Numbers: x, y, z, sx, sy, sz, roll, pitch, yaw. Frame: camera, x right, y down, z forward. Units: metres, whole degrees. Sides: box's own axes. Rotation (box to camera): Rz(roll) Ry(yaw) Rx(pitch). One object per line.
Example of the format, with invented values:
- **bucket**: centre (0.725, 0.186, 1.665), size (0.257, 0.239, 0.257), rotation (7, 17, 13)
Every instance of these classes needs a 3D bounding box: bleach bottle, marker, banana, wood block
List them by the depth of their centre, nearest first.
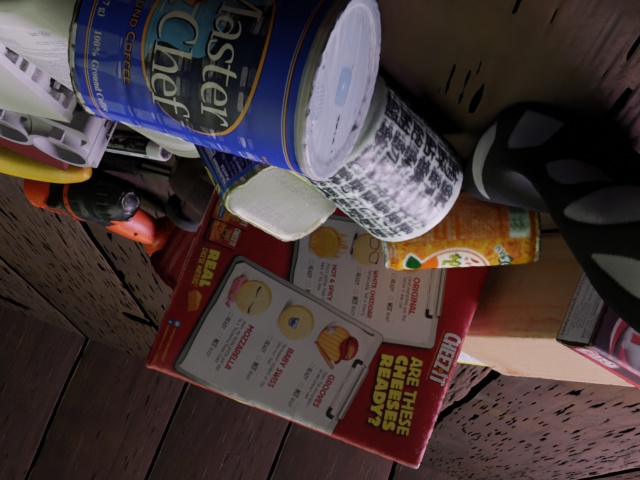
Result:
- **bleach bottle**: centre (-0.137, -0.118, 0.718), size (0.103, 0.068, 0.250), rotation (14, 166, 29)
- **wood block**: centre (0.189, 0.051, 0.810), size (0.090, 0.090, 0.206), rotation (28, 164, -25)
- **marker**: centre (-0.184, -0.088, 0.967), size (0.121, 0.020, 0.020), rotation (11, 162, 34)
- **banana**: centre (-0.308, -0.084, 0.988), size (0.197, 0.037, 0.070), rotation (16, -179, -10)

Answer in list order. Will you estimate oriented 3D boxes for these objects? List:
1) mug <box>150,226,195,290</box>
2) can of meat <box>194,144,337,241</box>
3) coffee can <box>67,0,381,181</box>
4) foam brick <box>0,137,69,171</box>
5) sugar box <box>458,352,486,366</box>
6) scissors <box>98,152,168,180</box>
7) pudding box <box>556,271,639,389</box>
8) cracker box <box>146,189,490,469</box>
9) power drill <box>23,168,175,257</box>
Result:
- **mug**: centre (-0.097, 0.006, 1.025), size (0.093, 0.082, 0.117), rotation (39, -162, 16)
- **can of meat**: centre (-0.039, -0.055, 0.716), size (0.102, 0.057, 0.084), rotation (29, -152, -56)
- **coffee can**: centre (-0.050, -0.099, 0.583), size (0.140, 0.103, 0.102), rotation (17, 165, 17)
- **foam brick**: centre (-0.250, -0.103, 0.937), size (0.078, 0.053, 0.051), rotation (21, 165, -4)
- **sugar box**: centre (0.183, 0.087, 0.984), size (0.176, 0.048, 0.093), rotation (3, 154, 23)
- **scissors**: centre (-0.198, -0.078, 1.019), size (0.202, 0.016, 0.096), rotation (11, 168, 34)
- **pudding box**: centre (0.209, 0.034, 0.674), size (0.090, 0.113, 0.039), rotation (29, 167, -26)
- **cracker box**: centre (-0.003, 0.057, 0.807), size (0.213, 0.164, 0.072), rotation (21, 174, -5)
- **power drill**: centre (-0.189, -0.023, 1.091), size (0.185, 0.057, 0.187), rotation (14, 168, 48)
